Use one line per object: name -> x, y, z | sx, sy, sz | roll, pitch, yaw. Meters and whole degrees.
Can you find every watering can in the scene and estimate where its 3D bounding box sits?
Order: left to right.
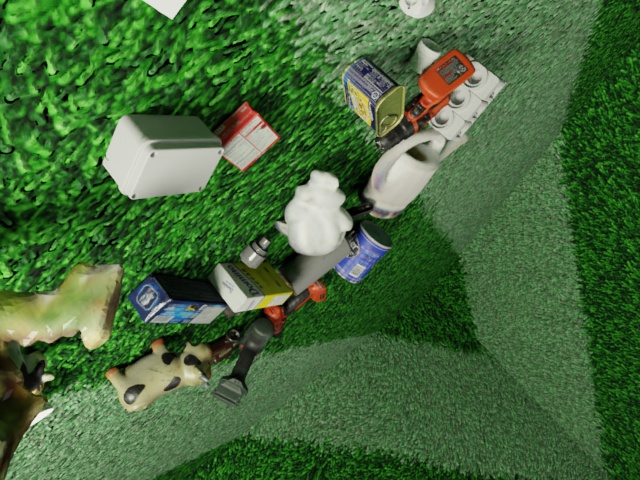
watering can -> 0.211, -0.157, 1.153 | 0.350, 0.105, 0.220 | -17, 149, -51

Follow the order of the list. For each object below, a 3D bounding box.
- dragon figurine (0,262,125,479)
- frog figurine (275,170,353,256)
dragon figurine -> -0.360, 0.125, 0.429 | 0.415, 0.245, 0.120 | -36, 164, -23
frog figurine -> 0.003, -0.048, 0.955 | 0.137, 0.126, 0.156 | 16, 136, -23
